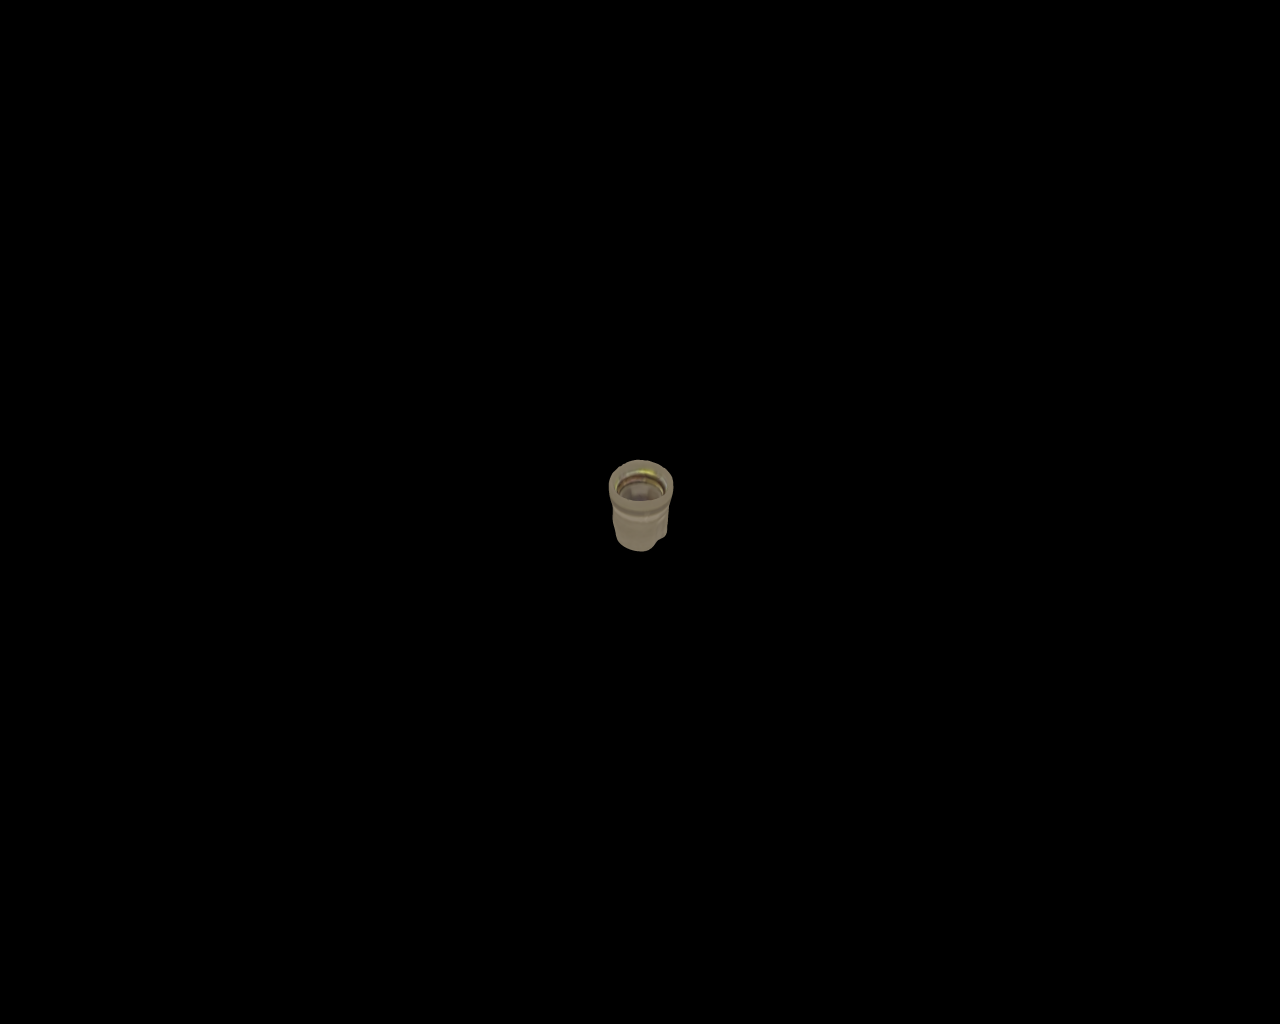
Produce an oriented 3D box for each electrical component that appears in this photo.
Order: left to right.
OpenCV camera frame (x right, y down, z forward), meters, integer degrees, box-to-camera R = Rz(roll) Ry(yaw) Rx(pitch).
[{"bbox_3d":[0.001,-0.003,0.650,0.040,0.046,0.040,0,43,0],"label":"electrical component"}]
